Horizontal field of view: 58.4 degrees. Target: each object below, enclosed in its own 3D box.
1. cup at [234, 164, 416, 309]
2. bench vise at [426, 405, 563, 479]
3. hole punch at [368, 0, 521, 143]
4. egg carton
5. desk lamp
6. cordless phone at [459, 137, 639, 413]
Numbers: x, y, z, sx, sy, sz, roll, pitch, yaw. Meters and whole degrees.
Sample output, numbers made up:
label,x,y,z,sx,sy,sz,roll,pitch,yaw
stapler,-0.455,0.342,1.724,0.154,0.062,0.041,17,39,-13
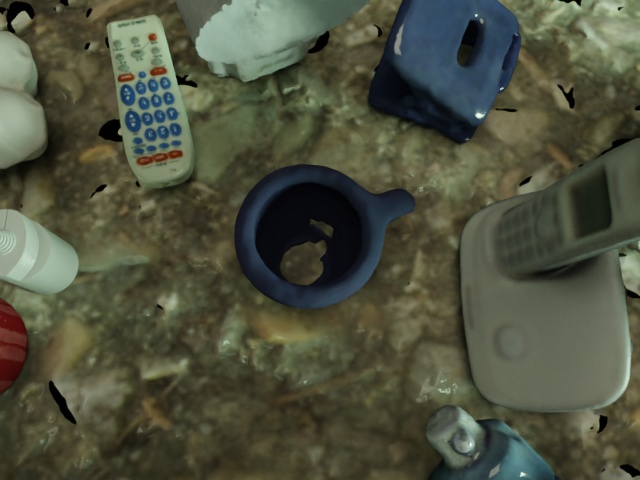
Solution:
label,x,y,z,sx,sy,sz,roll,pitch,yaw
cup,0.004,0.001,0.391,0.118,0.095,0.091,-21,77,-8
bench vise,0.141,0.175,0.288,0.207,0.220,0.121,24,75,4
hole punch,0.101,-0.146,0.437,0.101,0.091,0.109,22,75,3
egg carton,-0.277,-0.091,0.414,0.150,0.069,0.107,-16,77,-7
desk lamp,-0.051,-0.193,0.378,0.118,0.213,0.203,-23,77,-8
cordless phone,0.153,0.028,0.345,0.094,0.185,0.147,-3,75,-3
